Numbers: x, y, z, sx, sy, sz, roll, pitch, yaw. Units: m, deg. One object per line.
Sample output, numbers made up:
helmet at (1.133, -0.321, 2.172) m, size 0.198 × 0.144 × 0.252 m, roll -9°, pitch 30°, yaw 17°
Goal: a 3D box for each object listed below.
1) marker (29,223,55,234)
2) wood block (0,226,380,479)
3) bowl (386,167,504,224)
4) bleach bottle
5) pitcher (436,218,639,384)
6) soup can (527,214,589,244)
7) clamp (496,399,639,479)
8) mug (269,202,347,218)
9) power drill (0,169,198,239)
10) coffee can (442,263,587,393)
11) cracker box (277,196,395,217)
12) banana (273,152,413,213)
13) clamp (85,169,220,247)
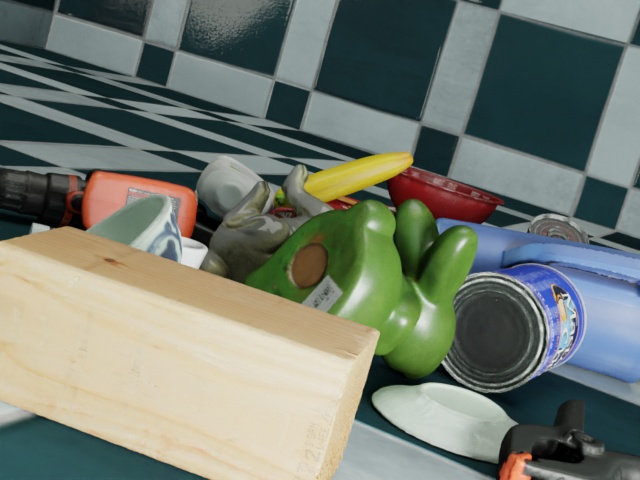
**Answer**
marker at (-0.205, 0.006, 0.977) m, size 0.121 × 0.020 × 0.020 m, roll 12°, pitch 10°, yaw -20°
wood block at (-0.081, 0.068, 0.610) m, size 0.206 × 0.090 × 0.090 m, roll 18°, pitch 11°, yaw 11°
bowl at (0.148, -0.049, 1.348) m, size 0.162 × 0.055 × 0.162 m, roll 17°, pitch 9°, yaw -3°
bleach bottle at (-0.103, -0.054, 1.229) m, size 0.102 × 0.068 × 0.251 m, roll 35°, pitch 1°, yaw -2°
pitcher at (0.223, 0.050, 1.091) m, size 0.243 × 0.149 × 0.145 m, roll 14°, pitch 21°, yaw 4°
soup can at (0.252, 0.030, 1.200) m, size 0.068 × 0.102 × 0.068 m, roll 7°, pitch 43°, yaw -7°
clamp at (0.172, 0.146, 0.734) m, size 0.171 × 0.039 × 0.120 m, roll 9°, pitch 11°, yaw -37°
mug at (-0.008, 0.001, 1.145) m, size 0.117 × 0.081 × 0.093 m, roll 19°, pitch 10°, yaw 14°
power drill at (-0.208, -0.034, 0.999) m, size 0.184 × 0.057 × 0.188 m, roll 9°, pitch 0°, yaw -27°
coffee can at (0.171, 0.075, 0.952) m, size 0.103 × 0.103 × 0.140 m, roll 20°, pitch 11°, yaw 25°
cracker box at (0.071, -0.006, 1.355) m, size 0.213 × 0.072 × 0.164 m, roll 10°, pitch 12°, yaw -35°
banana at (0.018, -0.065, 1.258) m, size 0.197 × 0.037 × 0.070 m, roll -22°, pitch 15°, yaw -30°
clamp at (-0.143, -0.020, 1.178) m, size 0.210 × 0.036 × 0.164 m, roll 28°, pitch 8°, yaw 41°
